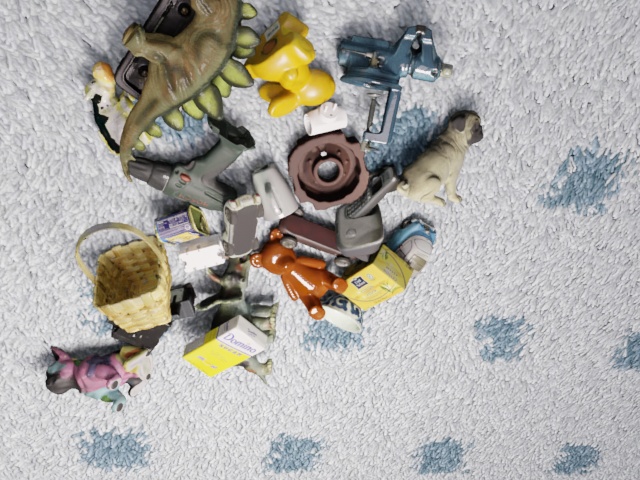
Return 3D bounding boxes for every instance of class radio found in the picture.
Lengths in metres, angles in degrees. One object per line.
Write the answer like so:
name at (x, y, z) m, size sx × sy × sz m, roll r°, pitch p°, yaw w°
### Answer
radio at (-0.256, -0.342, 0.957) m, size 0.131 × 0.073 × 0.229 m, roll 32°, pitch 110°, yaw -26°

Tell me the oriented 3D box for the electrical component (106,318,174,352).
electrical component at (-0.423, 0.187, 1.255) m, size 0.134 × 0.058 × 0.115 m, roll 29°, pitch 110°, yaw -25°

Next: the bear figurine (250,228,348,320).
bear figurine at (-0.052, 0.072, 1.217) m, size 0.120 × 0.132 × 0.195 m, roll -48°, pitch 124°, yaw -2°

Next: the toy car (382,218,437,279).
toy car at (0.210, 0.034, 1.256) m, size 0.109 × 0.103 × 0.161 m, roll 30°, pitch 113°, yaw -26°

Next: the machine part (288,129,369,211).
machine part at (0.016, -0.150, 1.135) m, size 0.179 × 0.056 × 0.179 m, roll -4°, pitch 120°, yaw -7°

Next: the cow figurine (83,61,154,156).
cow figurine at (-0.389, -0.241, 1.000) m, size 0.098 × 0.068 × 0.167 m, roll -21°, pitch 122°, yaw 9°

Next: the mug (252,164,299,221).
mug at (-0.102, -0.099, 1.119) m, size 0.081 × 0.110 × 0.107 m, roll -20°, pitch 109°, yaw 10°

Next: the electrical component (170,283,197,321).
electrical component at (-0.322, 0.152, 1.216) m, size 0.075 × 0.119 × 0.047 m, roll -15°, pitch 122°, yaw -4°

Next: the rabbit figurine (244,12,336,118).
rabbit figurine at (-0.046, -0.302, 1.002) m, size 0.162 × 0.122 × 0.173 m, roll -44°, pitch 137°, yaw 19°

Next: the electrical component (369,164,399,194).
electrical component at (0.150, -0.136, 1.188) m, size 0.094 × 0.021 × 0.063 m, roll -16°, pitch 122°, yaw -1°

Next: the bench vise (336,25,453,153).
bench vise at (0.132, -0.284, 1.027) m, size 0.224 × 0.129 × 0.240 m, roll 9°, pitch 101°, yaw -7°

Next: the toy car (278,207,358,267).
toy car at (-0.002, -0.004, 1.204) m, size 0.202 × 0.089 × 0.053 m, roll 21°, pitch 150°, yaw -23°

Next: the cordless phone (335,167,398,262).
cordless phone at (0.113, -0.056, 1.139) m, size 0.088 × 0.147 × 0.184 m, roll 24°, pitch 130°, yaw -21°

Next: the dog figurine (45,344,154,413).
dog figurine at (-0.536, 0.305, 1.284) m, size 0.219 × 0.191 × 0.108 m, roll 16°, pitch 126°, yaw 20°

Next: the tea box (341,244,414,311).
tea box at (0.123, 0.089, 1.231) m, size 0.098 × 0.068 × 0.169 m, roll 38°, pitch 145°, yaw -8°

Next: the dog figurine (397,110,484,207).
dog figurine at (0.246, -0.179, 1.116) m, size 0.172 × 0.121 × 0.190 m, roll -16°, pitch 127°, yaw -45°

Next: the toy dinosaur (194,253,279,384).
toy dinosaur at (-0.200, 0.223, 1.289) m, size 0.192 × 0.131 × 0.404 m, roll 8°, pitch 124°, yaw -1°

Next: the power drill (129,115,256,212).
power drill at (-0.242, -0.157, 1.057) m, size 0.232 × 0.086 × 0.207 m, roll 29°, pitch 116°, yaw -28°

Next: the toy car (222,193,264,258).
toy car at (-0.166, -0.030, 1.135) m, size 0.073 × 0.056 × 0.201 m, roll -16°, pitch 149°, yaw -23°

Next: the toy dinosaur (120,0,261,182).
toy dinosaur at (-0.227, -0.288, 0.895) m, size 0.471 × 0.105 × 0.198 m, roll -40°, pitch 124°, yaw 19°
